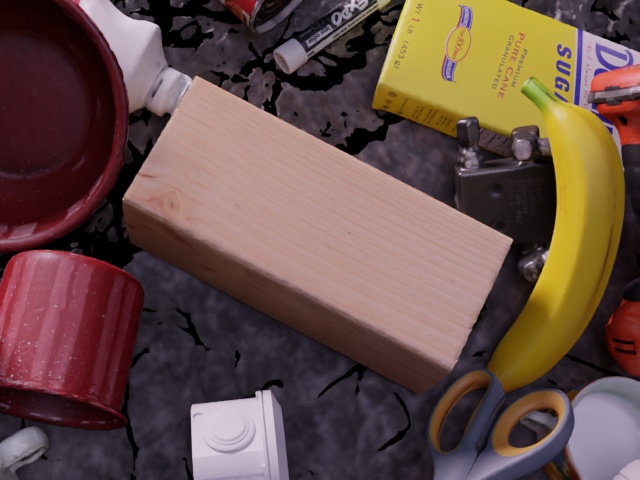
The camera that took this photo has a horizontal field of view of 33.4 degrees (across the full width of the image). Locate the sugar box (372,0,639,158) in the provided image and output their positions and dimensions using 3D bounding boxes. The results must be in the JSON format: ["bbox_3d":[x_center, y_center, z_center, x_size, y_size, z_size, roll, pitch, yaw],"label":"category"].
[{"bbox_3d":[0.131,-0.104,0.708,0.176,0.048,0.093,19,75,0],"label":"sugar box"}]

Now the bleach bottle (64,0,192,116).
[{"bbox_3d":[-0.191,-0.156,0.676,0.251,0.068,0.102,29,75,-1],"label":"bleach bottle"}]

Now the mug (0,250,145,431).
[{"bbox_3d":[-0.158,0.056,0.608,0.117,0.093,0.081,5,68,11],"label":"mug"}]

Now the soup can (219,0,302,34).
[{"bbox_3d":[-0.056,-0.195,0.700,0.102,0.068,0.068,44,74,7],"label":"soup can"}]

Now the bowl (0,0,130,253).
[{"bbox_3d":[-0.184,-0.076,0.621,0.162,0.055,0.162,1,102,4],"label":"bowl"}]

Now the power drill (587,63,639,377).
[{"bbox_3d":[0.244,-0.024,0.657,0.184,0.057,0.187,-16,98,-28],"label":"power drill"}]

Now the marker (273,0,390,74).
[{"bbox_3d":[0.020,-0.153,0.723,0.121,0.020,0.020,-38,82,-15],"label":"marker"}]

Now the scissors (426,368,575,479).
[{"bbox_3d":[0.082,0.145,0.578,0.096,0.016,0.201,-10,35,29],"label":"scissors"}]

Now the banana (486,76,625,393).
[{"bbox_3d":[0.141,0.007,0.628,0.037,0.070,0.198,-8,110,-42],"label":"banana"}]

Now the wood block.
[{"bbox_3d":[-0.004,0.001,0.639,0.206,0.090,0.090,27,72,2],"label":"wood block"}]
